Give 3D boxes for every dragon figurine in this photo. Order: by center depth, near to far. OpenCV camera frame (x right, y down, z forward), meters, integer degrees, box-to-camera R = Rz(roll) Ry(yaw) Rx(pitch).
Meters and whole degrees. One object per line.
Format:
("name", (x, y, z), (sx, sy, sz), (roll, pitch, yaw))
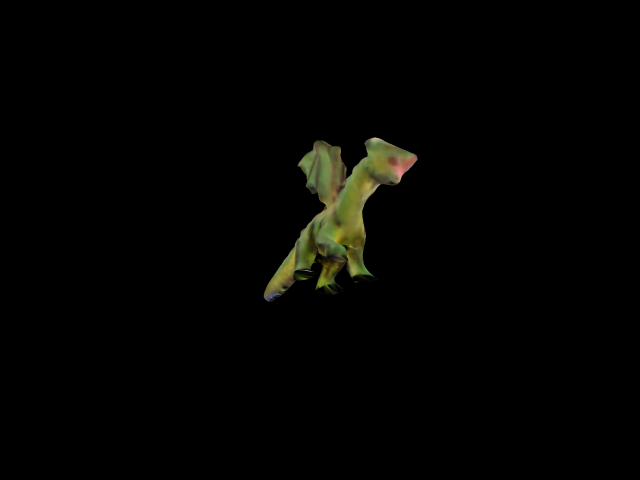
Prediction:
("dragon figurine", (0.003, -0.043, 0.850), (0.122, 0.246, 0.406), (13, -22, -34))
